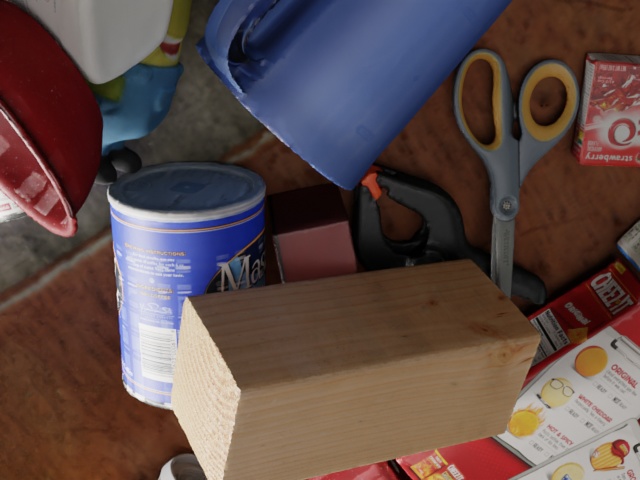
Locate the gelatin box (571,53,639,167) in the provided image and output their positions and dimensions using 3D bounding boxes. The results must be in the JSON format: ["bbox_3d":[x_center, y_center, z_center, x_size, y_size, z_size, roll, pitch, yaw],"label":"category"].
[{"bbox_3d":[0.223,-0.088,0.731,0.089,0.030,0.073,3,112,-4],"label":"gelatin box"}]

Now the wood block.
[{"bbox_3d":[0.021,0.081,0.673,0.205,0.090,0.091,-7,128,-26],"label":"wood block"}]

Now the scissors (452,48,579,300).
[{"bbox_3d":[0.144,-0.037,0.736,0.096,0.016,0.202,-16,101,-4],"label":"scissors"}]

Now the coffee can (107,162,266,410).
[{"bbox_3d":[-0.087,0.029,0.721,0.102,0.103,0.140,-1,112,-3],"label":"coffee can"}]

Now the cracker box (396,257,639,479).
[{"bbox_3d":[0.180,0.138,0.793,0.214,0.072,0.164,-35,116,9],"label":"cracker box"}]

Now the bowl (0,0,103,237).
[{"bbox_3d":[-0.171,-0.080,0.592,0.055,0.162,0.162,-43,111,-21],"label":"bowl"}]

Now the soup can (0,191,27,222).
[{"bbox_3d":[-0.208,-0.071,0.693,0.068,0.068,0.102,-16,112,3],"label":"soup can"}]

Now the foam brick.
[{"bbox_3d":[-0.005,0.001,0.728,0.051,0.078,0.053,-12,113,-1],"label":"foam brick"}]

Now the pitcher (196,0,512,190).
[{"bbox_3d":[0.045,-0.160,0.635,0.145,0.149,0.243,40,101,-17],"label":"pitcher"}]

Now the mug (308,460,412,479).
[{"bbox_3d":[0.032,0.200,0.811,0.081,0.093,0.117,-37,140,5],"label":"mug"}]

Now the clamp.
[{"bbox_3d":[0.070,0.022,0.762,0.120,0.039,0.171,-44,109,5],"label":"clamp"}]

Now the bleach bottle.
[{"bbox_3d":[-0.189,-0.199,0.592,0.251,0.103,0.068,42,62,14],"label":"bleach bottle"}]
